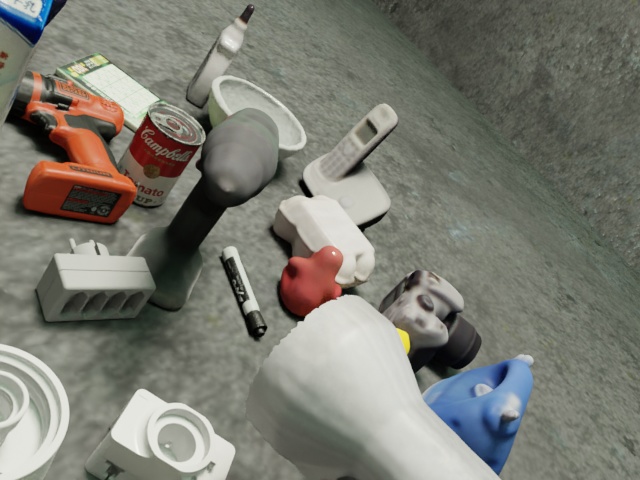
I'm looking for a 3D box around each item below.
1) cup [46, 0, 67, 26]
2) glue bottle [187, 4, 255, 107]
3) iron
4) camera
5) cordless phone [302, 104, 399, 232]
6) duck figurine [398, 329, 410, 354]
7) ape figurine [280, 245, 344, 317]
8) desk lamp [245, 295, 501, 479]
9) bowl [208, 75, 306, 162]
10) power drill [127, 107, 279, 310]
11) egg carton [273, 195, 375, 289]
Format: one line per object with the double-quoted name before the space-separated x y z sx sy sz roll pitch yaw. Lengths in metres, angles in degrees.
"cup" -0.379 -0.295 0.698 0.118 0.094 0.091 18 36 -36
"glue bottle" -0.151 -0.292 0.894 0.037 0.173 0.078 28 31 -23
"iron" 0.203 0.193 0.687 0.118 0.141 0.259 47 29 10
"camera" 0.157 0.118 0.777 0.137 0.100 0.143 38 28 -7
"cordless phone" 0.070 -0.112 0.902 0.094 0.185 0.147 -1 49 -51
"duck figurine" 0.070 0.135 0.663 0.077 0.086 0.105 50 29 15
"ape figurine" -0.003 0.044 0.692 0.078 0.092 0.076 44 28 5
"desk lamp" 0.017 0.176 0.404 0.118 0.213 0.203 -2 50 -52
"bowl" -0.108 -0.172 0.882 0.168 0.074 0.167 30 30 -20
"power drill" -0.107 -0.034 0.550 0.076 0.208 0.229 33 29 -14
"egg carton" 0.007 0.003 0.786 0.107 0.069 0.150 -7 55 -55
